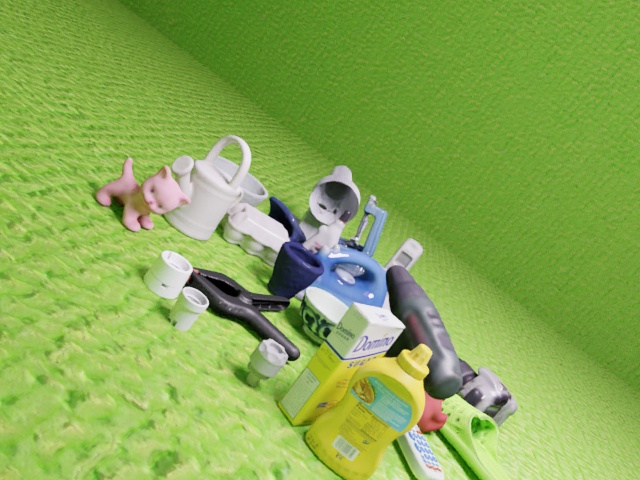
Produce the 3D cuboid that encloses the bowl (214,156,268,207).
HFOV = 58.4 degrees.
[{"bbox_3d":[-0.207,-0.122,1.321,0.168,0.074,0.167,34,14,-10],"label":"bowl"}]

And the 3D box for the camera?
[{"bbox_3d":[0.320,0.303,1.173,0.144,0.100,0.136,24,19,-42],"label":"camera"}]

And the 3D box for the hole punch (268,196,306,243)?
[{"bbox_3d":[-0.083,-0.037,1.313,0.101,0.091,0.108,17,24,-53],"label":"hole punch"}]

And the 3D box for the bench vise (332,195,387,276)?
[{"bbox_3d":[0.105,0.022,1.310,0.207,0.219,0.121,35,14,-6],"label":"bench vise"}]

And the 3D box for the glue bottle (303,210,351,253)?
[{"bbox_3d":[0.011,0.004,1.239,0.078,0.173,0.037,37,14,1],"label":"glue bottle"}]

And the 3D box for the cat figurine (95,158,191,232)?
[{"bbox_3d":[-0.279,-0.079,0.926,0.127,0.117,0.067,39,14,10],"label":"cat figurine"}]

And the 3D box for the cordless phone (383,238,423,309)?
[{"bbox_3d":[0.205,0.101,1.367,0.147,0.185,0.094,37,14,0],"label":"cordless phone"}]

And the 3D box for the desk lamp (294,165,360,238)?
[{"bbox_3d":[0.010,-0.084,1.433,0.118,0.213,0.203,33,14,-12],"label":"desk lamp"}]

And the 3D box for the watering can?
[{"bbox_3d":[-0.198,-0.103,1.039,0.101,0.194,0.173,39,14,8],"label":"watering can"}]

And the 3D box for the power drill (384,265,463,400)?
[{"bbox_3d":[0.106,0.173,0.858,0.076,0.208,0.229,26,18,-36],"label":"power drill"}]

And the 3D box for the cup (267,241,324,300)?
[{"bbox_3d":[-0.056,0.058,1.070,0.092,0.095,0.117,31,15,-22],"label":"cup"}]

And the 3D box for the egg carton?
[{"bbox_3d":[-0.129,-0.013,1.173,0.151,0.069,0.107,31,15,-23],"label":"egg carton"}]

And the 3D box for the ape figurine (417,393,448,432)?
[{"bbox_3d":[0.186,0.273,0.967,0.076,0.092,0.077,22,20,-45],"label":"ape figurine"}]

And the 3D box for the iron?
[{"bbox_3d":[0.043,0.073,1.160,0.259,0.141,0.118,26,17,-36],"label":"iron"}]
